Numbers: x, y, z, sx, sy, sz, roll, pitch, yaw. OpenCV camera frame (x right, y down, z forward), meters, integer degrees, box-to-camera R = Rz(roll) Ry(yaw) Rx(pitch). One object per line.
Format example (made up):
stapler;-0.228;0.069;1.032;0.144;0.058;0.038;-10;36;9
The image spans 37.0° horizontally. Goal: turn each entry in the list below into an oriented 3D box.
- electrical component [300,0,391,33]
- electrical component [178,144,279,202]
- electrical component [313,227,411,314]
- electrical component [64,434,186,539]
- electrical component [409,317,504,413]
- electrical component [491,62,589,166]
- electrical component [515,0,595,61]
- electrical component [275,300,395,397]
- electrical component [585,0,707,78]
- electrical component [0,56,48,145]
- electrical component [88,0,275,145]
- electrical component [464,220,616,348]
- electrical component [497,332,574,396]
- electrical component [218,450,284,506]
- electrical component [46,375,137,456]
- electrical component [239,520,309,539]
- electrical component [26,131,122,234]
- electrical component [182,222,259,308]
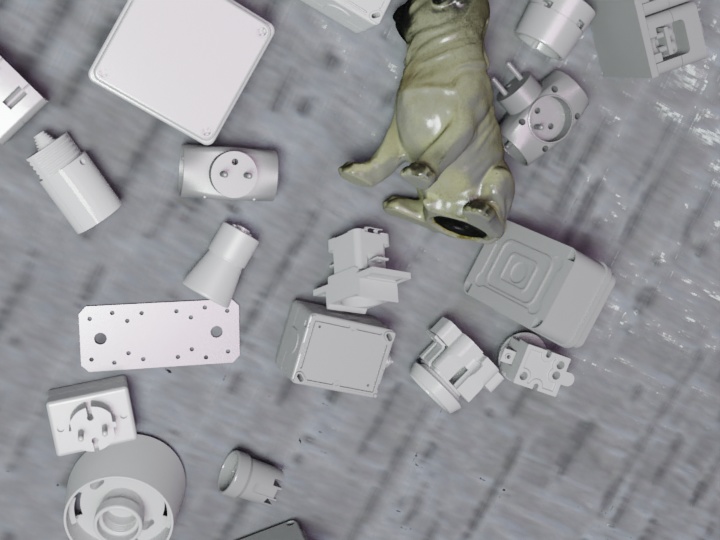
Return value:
electrical component;0.000;-0.249;0.873;0.062;0.061;0.096;27;85;-18
electrical component;-0.104;-0.077;0.865;0.077;0.079;0.043;2;96;-15
electrical component;0.000;0.000;0.911;0.042;0.081;0.063;8;70;-39
electrical component;-0.200;0.196;0.911;0.099;0.064;0.099;-2;115;-3
electrical component;0.081;0.089;0.958;0.057;0.058;0.078;-45;108;-6
electrical component;0.146;-0.145;0.936;0.077;0.044;0.079;-45;107;-3
electrical component;0.166;-0.212;0.924;0.055;0.055;0.047;29;95;-18
electrical component;-0.017;0.068;0.929;0.096;0.061;0.061;14;97;-24
electrical component;0.237;-0.245;0.917;0.062;0.089;0.150;-21;105;-10
electrical component;-0.291;-0.141;0.819;0.055;0.050;0.089;-45;108;-4
electrical component;-0.142;-0.172;0.849;0.109;0.056;0.108;29;92;-18
electrical component;0.155;0.011;0.929;0.057;0.113;0.078;25;93;-36
electrical component;0.154;0.084;0.976;0.066;0.055;0.048;20;95;-17
electrical component;-0.095;0.183;0.939;0.046;0.040;0.040;24;94;-23
electrical component;-0.218;0.123;0.875;0.066;0.077;0.047;-11;103;-12
electrical component;-0.091;0.274;0.937;0.113;0.078;0.057;-19;108;-11
electrical component;-0.230;-0.074;0.852;0.043;0.043;0.081;-35;107;-6
electrical component;-0.113;-0.007;0.897;0.044;0.044;0.065;31;87;-18
